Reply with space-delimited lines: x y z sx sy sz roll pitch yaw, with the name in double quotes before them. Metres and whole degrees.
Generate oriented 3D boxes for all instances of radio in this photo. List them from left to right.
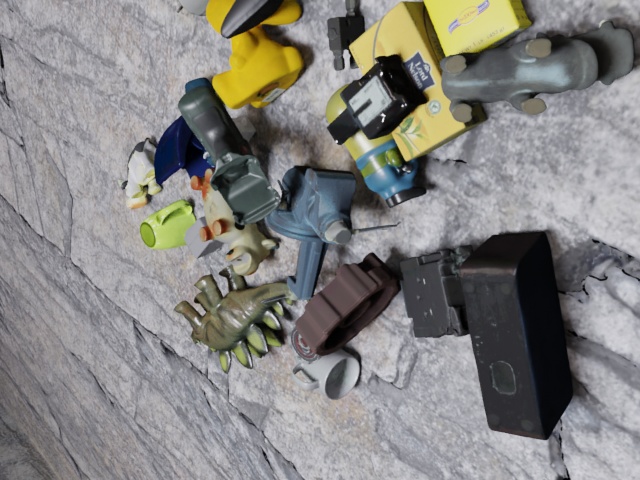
"radio" 0.243 0.115 0.656 0.073 0.131 0.229 -6 104 41

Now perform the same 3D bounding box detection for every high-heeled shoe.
"high-heeled shoe" -0.080 -0.385 0.691 0.145 0.249 0.086 43 167 -8

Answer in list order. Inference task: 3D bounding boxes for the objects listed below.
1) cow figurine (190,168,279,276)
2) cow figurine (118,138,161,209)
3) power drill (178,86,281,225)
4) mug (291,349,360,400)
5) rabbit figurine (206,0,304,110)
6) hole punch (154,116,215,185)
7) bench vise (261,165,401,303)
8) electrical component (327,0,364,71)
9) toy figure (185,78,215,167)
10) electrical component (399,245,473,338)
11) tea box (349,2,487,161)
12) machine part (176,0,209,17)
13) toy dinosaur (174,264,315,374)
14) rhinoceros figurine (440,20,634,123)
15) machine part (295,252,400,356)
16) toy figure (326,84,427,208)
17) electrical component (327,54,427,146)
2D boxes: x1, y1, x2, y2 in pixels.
"cow figurine" -0.151 -0.030 0.972 0.085 0.127 0.195 -23 77 44
"cow figurine" -0.391 -0.140 1.161 0.167 0.068 0.098 -42 72 40
"power drill" -0.124 -0.112 0.821 0.231 0.086 0.207 61 -175 -40
"mug" -0.003 0.226 0.948 0.107 0.109 0.080 23 126 48
"rabbit figurine" -0.109 -0.302 0.805 0.162 0.122 0.173 -34 83 40
"hole punch" -0.268 -0.170 1.025 0.142 0.092 0.115 -25 84 49
"bench vise" -0.011 -0.002 0.818 0.224 0.129 0.240 40 126 48
"electrical component" 0.034 -0.278 0.725 0.021 0.063 0.093 11 113 39
"toy figure" -0.200 -0.209 0.964 0.058 0.064 0.154 -9 101 39
"electrical component" 0.160 0.074 0.731 0.134 0.058 0.115 149 113 -67
"tea box" 0.122 -0.198 0.678 0.098 0.068 0.169 -30 86 45
"machine part" -0.150 -0.417 0.824 0.243 0.079 0.079 -16 96 45
"toy dinosaur" -0.160 0.149 1.058 0.198 0.105 0.471 55 140 3
"rhinoceros figurine" 0.222 -0.176 0.565 0.190 0.112 0.073 -4 110 25
"machine part" 0.042 0.098 0.800 0.056 0.179 0.179 47 132 22
"toy figure" 0.076 -0.130 0.732 0.082 0.089 0.180 -26 87 41
"electrical component" 0.064 -0.162 0.663 0.075 0.048 0.119 57 136 8
